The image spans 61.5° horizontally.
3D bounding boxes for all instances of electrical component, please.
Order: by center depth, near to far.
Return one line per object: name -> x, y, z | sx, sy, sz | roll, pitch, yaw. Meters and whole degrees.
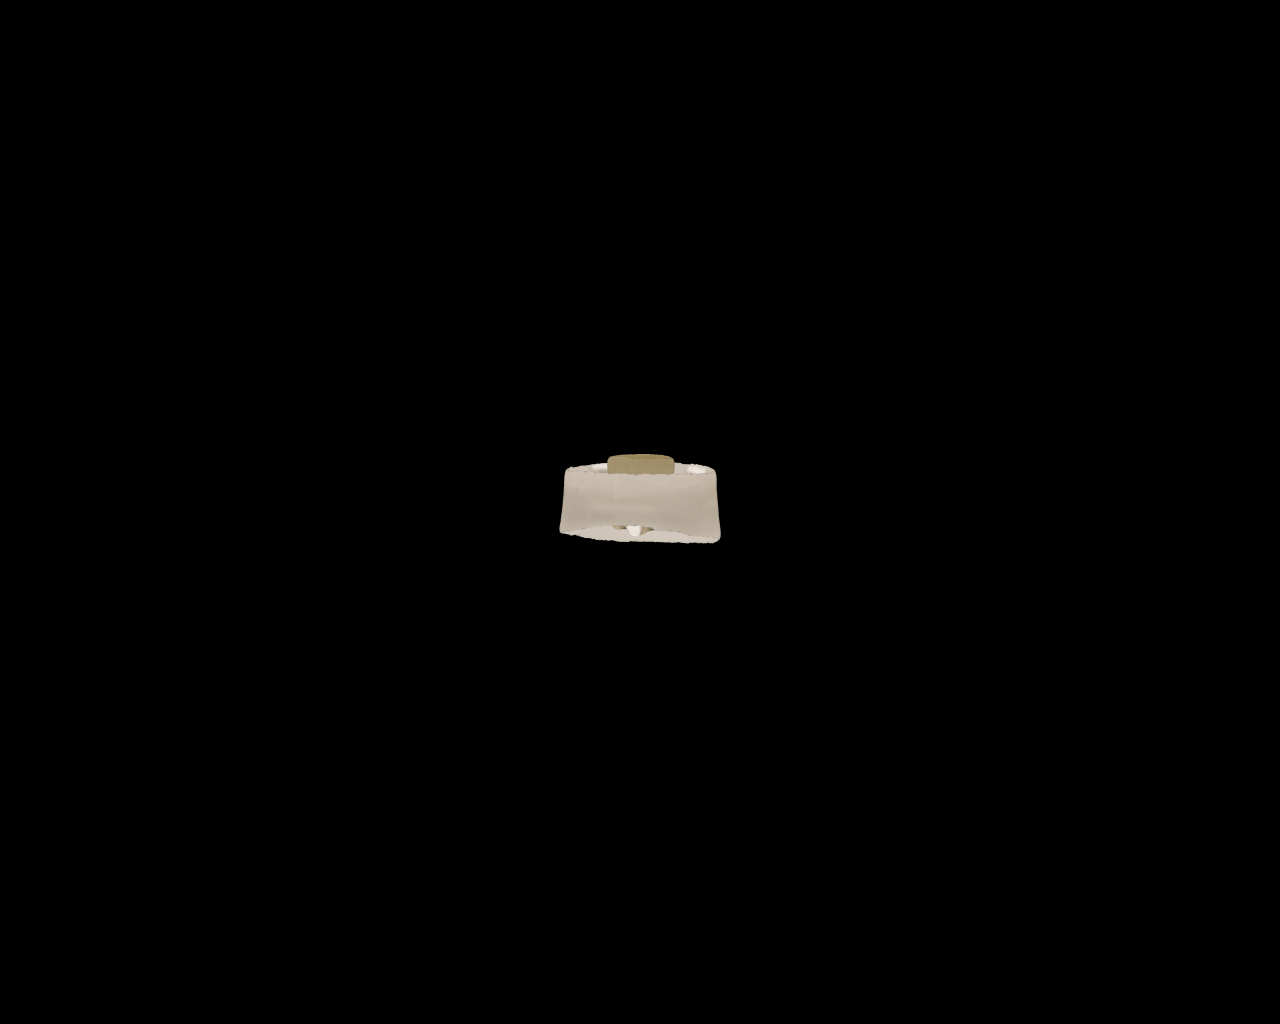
electrical component -> 0.001, -0.003, 0.650 | 0.099, 0.064, 0.099 | 0, 7, 0
